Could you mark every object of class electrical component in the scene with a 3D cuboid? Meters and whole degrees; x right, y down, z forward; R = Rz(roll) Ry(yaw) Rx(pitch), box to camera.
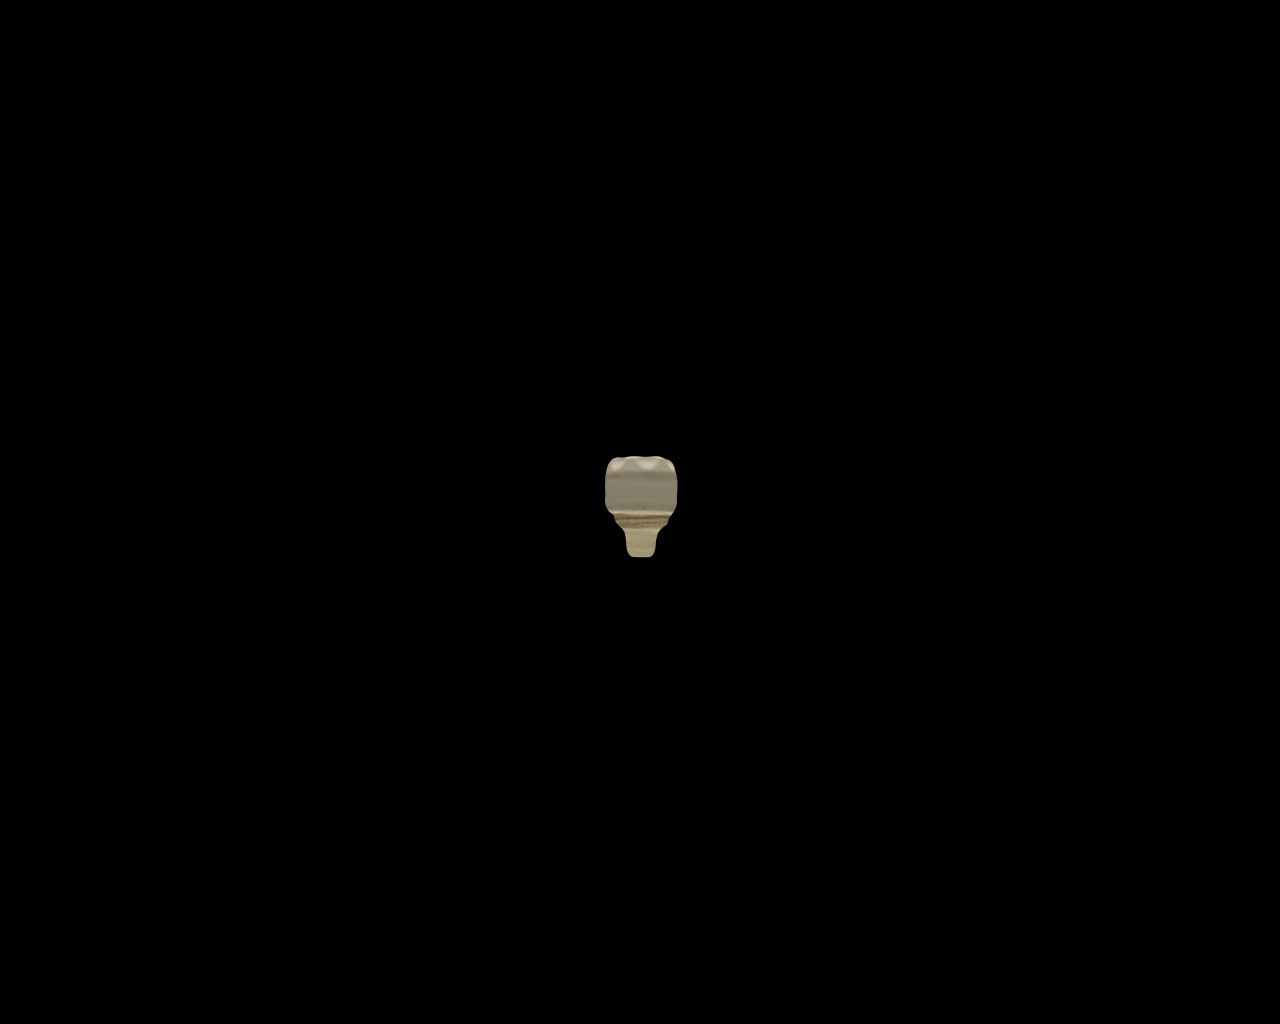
[{"bbox_3d":[0.001,-0.003,0.650,0.043,0.062,0.043,0,-2,0],"label":"electrical component"}]
